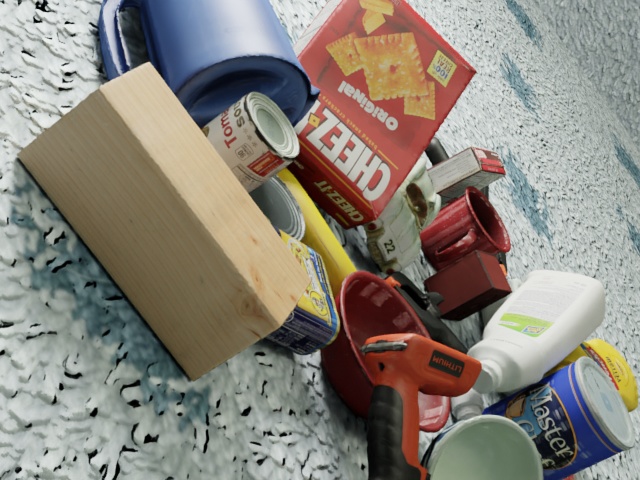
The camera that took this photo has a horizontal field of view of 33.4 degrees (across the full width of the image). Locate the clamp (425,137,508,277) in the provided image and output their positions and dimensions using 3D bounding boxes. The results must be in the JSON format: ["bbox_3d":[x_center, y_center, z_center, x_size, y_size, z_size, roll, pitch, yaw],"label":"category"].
[{"bbox_3d":[0.216,-0.033,1.467,0.164,0.036,0.210,20,46,-54],"label":"clamp"}]

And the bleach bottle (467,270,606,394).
[{"bbox_3d":[0.219,0.102,1.146,0.250,0.103,0.068,-27,117,-51],"label":"bleach bottle"}]

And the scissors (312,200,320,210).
[{"bbox_3d":[0.033,-0.047,1.173,0.096,0.016,0.201,49,26,-17],"label":"scissors"}]

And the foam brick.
[{"bbox_3d":[0.170,0.054,1.232,0.052,0.078,0.051,11,52,-55],"label":"foam brick"}]

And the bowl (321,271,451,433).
[{"bbox_3d":[0.050,0.111,0.968,0.162,0.055,0.162,42,29,-30],"label":"bowl"}]

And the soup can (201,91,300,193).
[{"bbox_3d":[-0.076,-0.069,0.893,0.068,0.102,0.068,42,28,-29],"label":"soup can"}]

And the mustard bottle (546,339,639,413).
[{"bbox_3d":[0.307,0.159,1.231,0.191,0.058,0.096,11,52,-57],"label":"mustard bottle"}]

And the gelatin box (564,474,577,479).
[{"bbox_3d":[0.259,0.278,1.184,0.089,0.030,0.073,41,29,-31],"label":"gelatin box"}]

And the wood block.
[{"bbox_3d":[-0.109,-0.015,0.783,0.206,0.091,0.090,53,25,-8],"label":"wood block"}]

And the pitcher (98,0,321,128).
[{"bbox_3d":[-0.113,-0.202,0.973,0.149,0.145,0.243,42,22,-56],"label":"pitcher"}]

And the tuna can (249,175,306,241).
[{"bbox_3d":[-0.054,-0.026,0.963,0.086,0.034,0.086,40,30,-29],"label":"tuna can"}]

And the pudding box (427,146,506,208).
[{"bbox_3d":[0.164,-0.075,1.329,0.089,0.114,0.039,3,60,-60],"label":"pudding box"}]

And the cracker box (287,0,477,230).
[{"bbox_3d":[0.040,-0.145,1.083,0.164,0.072,0.213,42,66,-16],"label":"cracker box"}]

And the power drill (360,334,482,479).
[{"bbox_3d":[0.084,0.181,0.862,0.184,0.057,0.187,27,63,-39],"label":"power drill"}]

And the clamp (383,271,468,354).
[{"bbox_3d":[0.106,0.073,1.122,0.171,0.039,0.120,43,11,-40],"label":"clamp"}]

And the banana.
[{"bbox_3d":[-0.003,0.006,1.026,0.198,0.037,0.070,57,-4,-7],"label":"banana"}]

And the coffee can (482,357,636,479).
[{"bbox_3d":[0.239,0.198,1.109,0.102,0.140,0.103,42,29,-30],"label":"coffee can"}]

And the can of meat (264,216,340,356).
[{"bbox_3d":[-0.033,0.040,0.898,0.083,0.058,0.102,31,36,-47],"label":"can of meat"}]

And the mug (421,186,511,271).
[{"bbox_3d":[0.170,-0.002,1.291,0.093,0.082,0.117,54,25,-7],"label":"mug"}]
